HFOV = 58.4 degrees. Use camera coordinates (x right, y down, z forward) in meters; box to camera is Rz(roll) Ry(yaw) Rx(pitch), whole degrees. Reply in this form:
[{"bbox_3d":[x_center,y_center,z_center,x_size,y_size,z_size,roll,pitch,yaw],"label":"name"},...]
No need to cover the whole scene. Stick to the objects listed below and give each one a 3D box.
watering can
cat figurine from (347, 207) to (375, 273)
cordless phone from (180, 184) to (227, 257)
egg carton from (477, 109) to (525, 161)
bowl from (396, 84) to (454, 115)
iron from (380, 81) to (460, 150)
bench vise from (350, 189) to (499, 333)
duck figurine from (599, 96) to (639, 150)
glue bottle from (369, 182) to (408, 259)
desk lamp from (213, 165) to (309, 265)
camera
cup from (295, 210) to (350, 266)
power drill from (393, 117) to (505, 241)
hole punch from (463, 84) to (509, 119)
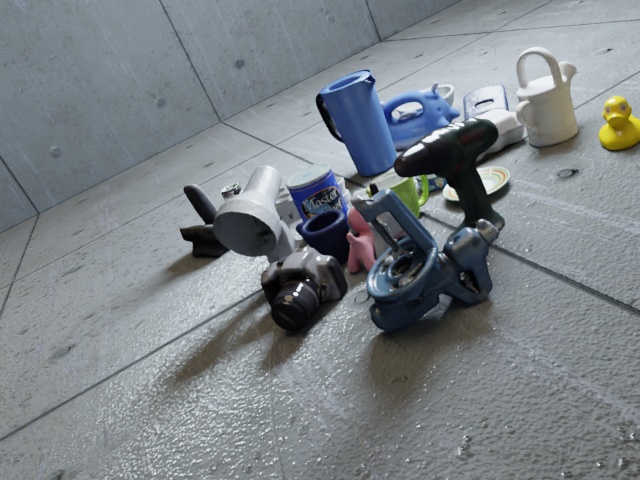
[{"bbox_3d":[0.460,-0.304,1.175,0.100,0.194,0.173,-3,32,39],"label":"watering can"},{"bbox_3d":[0.079,-0.020,1.047,0.067,0.118,0.128,-9,29,32],"label":"cat figurine"},{"bbox_3d":[-0.291,-0.056,1.390,0.147,0.185,0.094,-4,31,39],"label":"cordless phone"},{"bbox_3d":[0.373,-0.236,1.273,0.150,0.069,0.107,-26,24,-2],"label":"egg carton"},{"bbox_3d":[0.303,-0.367,1.602,0.167,0.075,0.167,-20,24,10],"label":"bowl"},{"bbox_3d":[0.224,-0.323,1.503,0.257,0.142,0.119,-6,30,36],"label":"iron"},{"bbox_3d":[0.138,0.005,0.814,0.208,0.220,0.121,-32,25,-16],"label":"bench vise"},{"bbox_3d":[0.553,-0.226,1.060,0.077,0.086,0.105,-6,30,36],"label":"duck figurine"},{"bbox_3d":[0.113,-0.018,0.944,0.078,0.173,0.037,-38,27,-27],"label":"glue bottle"},{"bbox_3d":[-0.093,-0.023,1.100,0.117,0.214,0.203,-11,27,28],"label":"desk lamp"},{"bbox_3d":[-0.046,0.084,0.975,0.142,0.101,0.137,-10,28,31],"label":"camera"},{"bbox_3d":[0.010,0.004,1.093,0.117,0.095,0.092,-2,33,41],"label":"cup"},{"bbox_3d":[0.227,-0.094,0.946,0.230,0.209,0.075,-40,28,-31],"label":"power drill"},{"bbox_3d":[0.402,-0.313,1.376,0.108,0.091,0.101,-13,26,24],"label":"hole punch"}]
